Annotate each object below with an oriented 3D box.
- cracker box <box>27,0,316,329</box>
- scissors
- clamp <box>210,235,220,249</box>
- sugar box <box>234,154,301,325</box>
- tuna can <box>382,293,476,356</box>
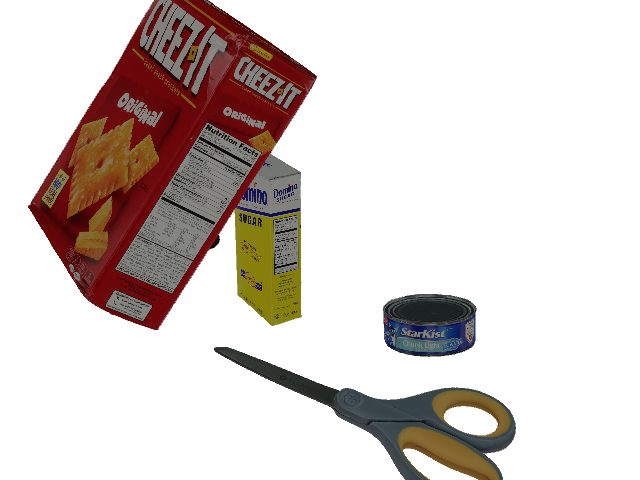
[{"bbox_3d":[-0.117,-0.068,0.779,0.072,0.214,0.164,26,11,-37],"label":"cracker box"},{"bbox_3d":[0.037,0.098,0.676,0.202,0.016,0.096,32,45,26],"label":"scissors"},{"bbox_3d":[-0.179,-0.041,1.022,0.171,0.039,0.120,5,38,-5],"label":"clamp"},{"bbox_3d":[-0.060,-0.004,1.188,0.048,0.176,0.093,-16,28,-26],"label":"sugar box"},{"bbox_3d":[0.100,0.078,0.984,0.086,0.034,0.086,-2,14,0],"label":"tuna can"}]
